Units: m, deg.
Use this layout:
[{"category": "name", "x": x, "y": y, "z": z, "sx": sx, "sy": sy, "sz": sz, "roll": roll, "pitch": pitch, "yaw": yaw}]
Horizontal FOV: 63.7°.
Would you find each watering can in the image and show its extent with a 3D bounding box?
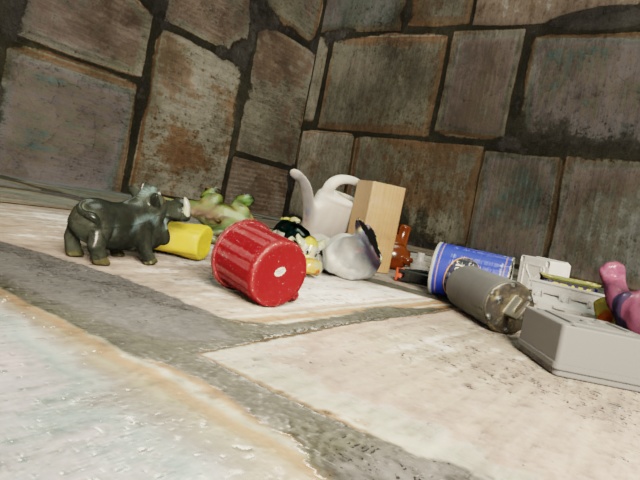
[{"category": "watering can", "x": 0.004, "y": -0.064, "z": 1.264, "sx": 0.105, "sy": 0.222, "sz": 0.347, "roll": 34, "pitch": 16, "yaw": 34}]

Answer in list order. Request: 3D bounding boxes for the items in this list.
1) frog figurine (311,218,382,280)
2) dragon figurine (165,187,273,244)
[{"category": "frog figurine", "x": 0.033, "y": 0.033, "z": 0.994, "sx": 0.158, "sy": 0.123, "sz": 0.138, "roll": -25, "pitch": 1, "yaw": 16}, {"category": "dragon figurine", "x": -0.250, "y": -0.047, "z": 1.207, "sx": 0.410, "sy": 0.121, "sz": 0.245, "roll": 10, "pitch": 11, "yaw": -3}]
